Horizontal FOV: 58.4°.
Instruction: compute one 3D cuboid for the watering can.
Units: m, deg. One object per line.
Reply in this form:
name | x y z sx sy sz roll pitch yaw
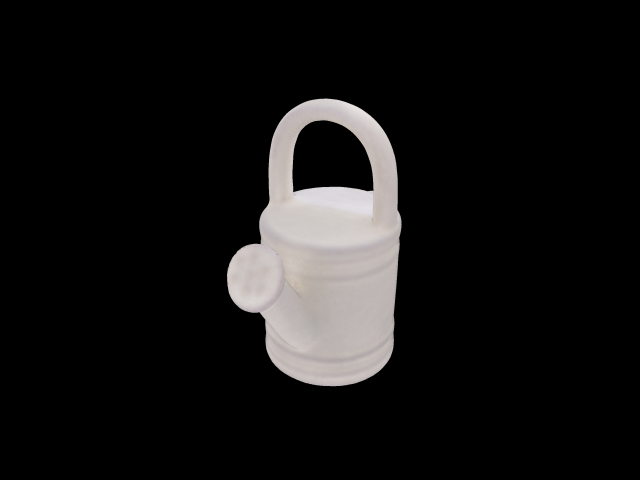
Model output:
watering can | 0.006 0.002 0.399 0.100 0.194 0.173 4 29 8
